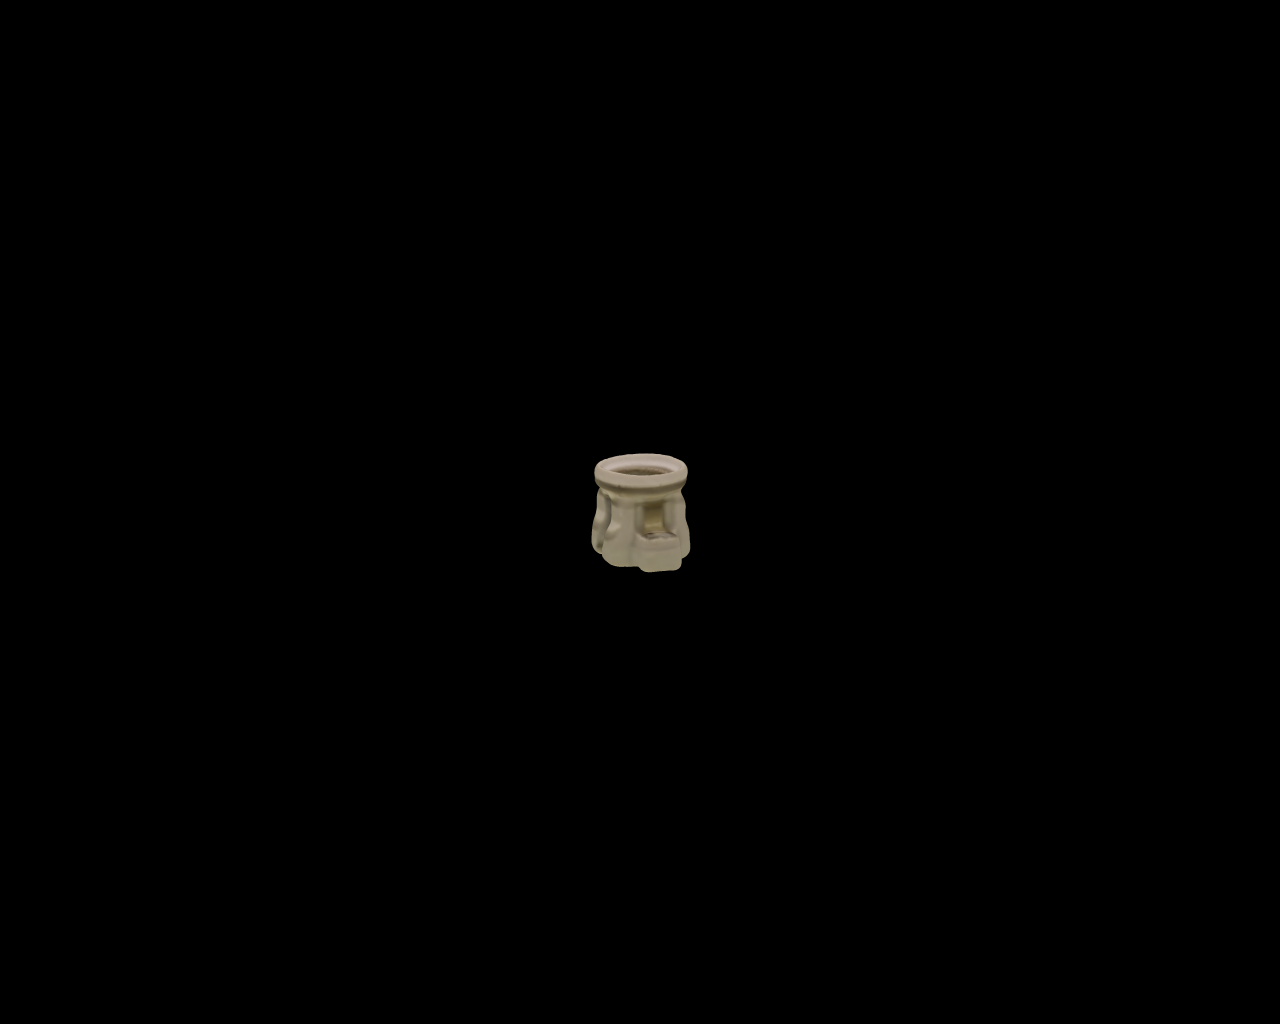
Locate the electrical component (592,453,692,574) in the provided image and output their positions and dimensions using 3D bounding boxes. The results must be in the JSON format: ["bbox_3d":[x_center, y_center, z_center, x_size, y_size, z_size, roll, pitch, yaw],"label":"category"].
[{"bbox_3d":[0.001,-0.003,0.650,0.058,0.056,0.078,-6,17,-19],"label":"electrical component"}]
